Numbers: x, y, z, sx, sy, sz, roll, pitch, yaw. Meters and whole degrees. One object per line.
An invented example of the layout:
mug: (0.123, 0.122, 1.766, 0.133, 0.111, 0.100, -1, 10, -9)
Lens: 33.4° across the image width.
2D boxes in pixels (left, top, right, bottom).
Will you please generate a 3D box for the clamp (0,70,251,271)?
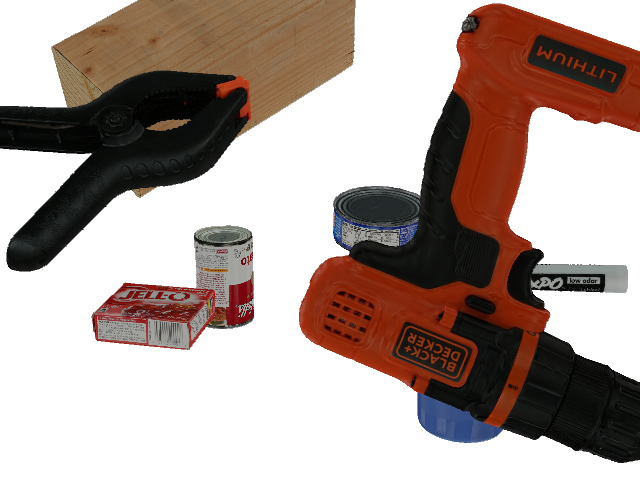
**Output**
clamp: (-0.124, -0.059, 0.602, 0.171, 0.120, 0.039, -29, -26, -26)

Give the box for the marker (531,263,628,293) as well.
marker: (0.146, 0.025, 0.727, 0.121, 0.020, 0.020, 1, 0, 7)

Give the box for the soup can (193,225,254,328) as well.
soup can: (-0.110, 0.040, 1.212, 0.068, 0.102, 0.068, 0, 18, 0)

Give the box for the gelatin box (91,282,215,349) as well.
gelatin box: (-0.145, 0.065, 0.938, 0.089, 0.030, 0.073, 4, 20, 12)

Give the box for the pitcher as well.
pitcher: (0.167, 0.115, 1.275, 0.149, 0.243, 0.145, 5, 18, 12)

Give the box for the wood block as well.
wood block: (-0.079, -0.135, 0.788, 0.205, 0.091, 0.090, -35, 60, -23)

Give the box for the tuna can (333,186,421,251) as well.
tuna can: (0.054, -0.017, 0.953, 0.086, 0.034, 0.086, 1, 25, -1)

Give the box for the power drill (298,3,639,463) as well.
power drill: (0.102, -0.003, 0.503, 0.184, 0.188, 0.057, 22, 7, 3)
